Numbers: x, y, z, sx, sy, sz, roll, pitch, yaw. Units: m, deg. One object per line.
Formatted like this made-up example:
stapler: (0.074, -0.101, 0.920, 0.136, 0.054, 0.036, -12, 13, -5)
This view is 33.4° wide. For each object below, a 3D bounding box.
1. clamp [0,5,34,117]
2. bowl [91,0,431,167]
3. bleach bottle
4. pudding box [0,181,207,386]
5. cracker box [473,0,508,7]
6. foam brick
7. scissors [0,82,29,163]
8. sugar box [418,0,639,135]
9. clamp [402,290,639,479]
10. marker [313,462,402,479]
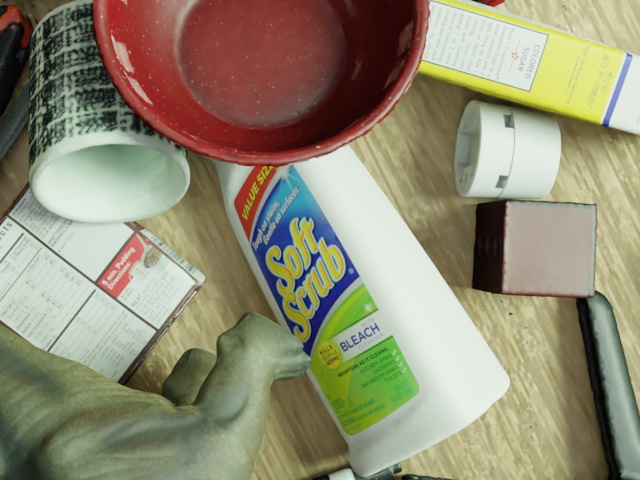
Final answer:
clamp: (-0.229, -0.064, 0.588, 0.171, 0.039, 0.120, -28, 83, -1)
bowl: (-0.029, -0.106, 0.533, 0.162, 0.055, 0.162, 1, 76, -3)
bleach bottle: (-0.004, 0.001, 0.592, 0.103, 0.067, 0.251, -38, 84, 41)
pudding box: (-0.135, 0.023, 0.603, 0.113, 0.039, 0.090, 38, 90, -2)
cracker box: (0.093, -0.217, 0.525, 0.072, 0.214, 0.164, -27, 93, -4)
foam brick: (0.119, 0.005, 0.600, 0.051, 0.078, 0.053, 2, 89, -3)
scissors: (-0.210, -0.033, 0.603, 0.096, 0.016, 0.201, 6, 68, 26)
sugar box: (0.128, -0.094, 0.589, 0.176, 0.093, 0.048, 18, 103, -4)
clamp: (0.176, 0.142, 0.619, 0.210, 0.036, 0.164, 37, 88, 5)
marker: (-0.010, 0.151, 0.623, 0.121, 0.020, 0.020, -20, 92, -3)
